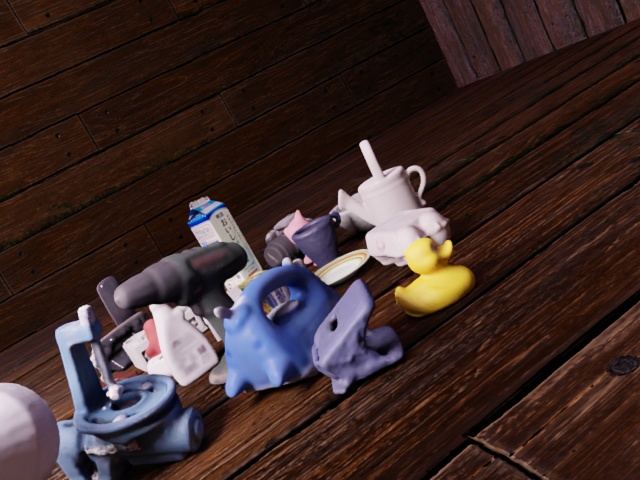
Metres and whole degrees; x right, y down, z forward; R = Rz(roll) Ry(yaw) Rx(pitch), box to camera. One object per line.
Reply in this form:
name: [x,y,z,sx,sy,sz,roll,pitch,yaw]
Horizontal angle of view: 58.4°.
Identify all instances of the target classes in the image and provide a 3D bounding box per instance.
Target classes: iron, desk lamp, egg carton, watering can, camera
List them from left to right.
desk lamp: [-0.305,0.257,0.521,0.118,0.214,0.203,-28,12,2]
camera: [-0.085,0.006,1.371,0.142,0.101,0.137,-17,16,44]
iron: [-0.046,0.097,0.787,0.118,0.141,0.259,-21,14,32]
watering can: [0.119,-0.103,1.128,0.173,0.194,0.100,-31,12,-11]
egg carton: [0.143,-0.003,0.951,0.107,0.069,0.150,-33,12,-21]

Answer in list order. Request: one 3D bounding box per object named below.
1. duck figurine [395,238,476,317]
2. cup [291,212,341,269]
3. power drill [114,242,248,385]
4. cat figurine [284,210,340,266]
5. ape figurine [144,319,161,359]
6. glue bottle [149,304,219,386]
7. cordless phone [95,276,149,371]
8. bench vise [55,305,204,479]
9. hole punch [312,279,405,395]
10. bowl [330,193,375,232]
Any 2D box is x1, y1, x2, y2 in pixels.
duck figurine: [0.137,0.041,0.735,0.104,0.086,0.077,-29,12,-2]
cup: [0.011,0.004,1.169,0.118,0.095,0.091,-35,13,-28]
power drill: [-0.173,0.108,0.868,0.075,0.208,0.230,-19,15,38]
cat figurine: [-0.027,-0.009,1.258,0.067,0.118,0.127,-33,13,-21]
ape figurine: [-0.305,0.192,1.104,0.078,0.092,0.076,-32,12,-15]
glue bottle: [-0.238,0.148,0.934,0.078,0.173,0.037,-35,13,-27]
cordless phone: [-0.457,0.185,1.256,0.094,0.185,0.148,-19,15,38]
bench vise: [-0.273,0.198,0.682,0.207,0.220,0.121,-29,12,-4]
hole punch: [0.033,0.110,0.670,0.101,0.091,0.108,-28,12,2]
bowl: [0.110,-0.066,1.289,0.167,0.075,0.167,-27,12,6]
